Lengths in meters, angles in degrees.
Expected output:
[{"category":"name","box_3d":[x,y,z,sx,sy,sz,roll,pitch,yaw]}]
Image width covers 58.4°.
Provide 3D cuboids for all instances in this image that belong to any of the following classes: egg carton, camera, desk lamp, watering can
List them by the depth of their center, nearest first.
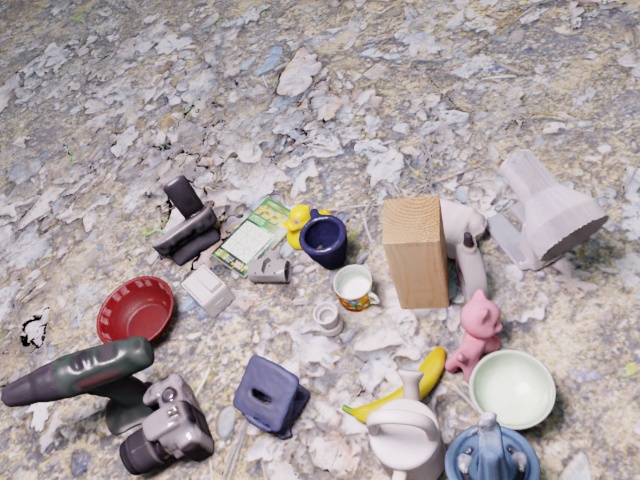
[{"category":"watering can","box_3d":[0.119,0.270,0.809,0.101,0.194,0.172,-17,52,5]},{"category":"desk lamp","box_3d":[0.360,-0.037,0.947,0.118,0.214,0.202,-28,52,-4]},{"category":"camera","box_3d":[-0.269,0.314,0.955,0.137,0.101,0.142,-30,52,-6]},{"category":"egg carton","box_3d":[0.228,-0.021,1.068,0.149,0.069,0.107,19,62,28]}]

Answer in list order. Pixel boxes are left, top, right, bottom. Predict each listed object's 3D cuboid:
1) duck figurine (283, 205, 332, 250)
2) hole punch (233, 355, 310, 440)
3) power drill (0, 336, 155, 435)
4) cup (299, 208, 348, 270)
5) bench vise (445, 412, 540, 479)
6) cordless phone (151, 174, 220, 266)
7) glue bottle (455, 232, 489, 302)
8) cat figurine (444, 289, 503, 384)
[{"category":"duck figurine","box_3d":[-0.027,-0.038,1.147,0.104,0.086,0.077,-29,52,-5]},{"category":"hole punch","box_3d":[-0.084,0.259,0.945,0.108,0.091,0.101,21,63,29]},{"category":"power drill","box_3d":[-0.370,0.251,0.963,0.229,0.209,0.075,-27,52,-3]},{"category":"cup","box_3d":[0.010,0.004,1.100,0.091,0.095,0.117,-22,52,0]},{"category":"bench vise","box_3d":[0.233,0.316,0.724,0.121,0.220,0.207,-21,52,2]},{"category":"cordless phone","box_3d":[-0.298,-0.049,1.175,0.148,0.185,0.094,-39,53,-12]},{"category":"glue bottle","box_3d":[0.249,0.039,0.952,0.037,0.173,0.078,-22,52,1]},{"category":"cat figurine","box_3d":[0.246,0.148,0.908,0.067,0.118,0.128,23,64,30]}]
